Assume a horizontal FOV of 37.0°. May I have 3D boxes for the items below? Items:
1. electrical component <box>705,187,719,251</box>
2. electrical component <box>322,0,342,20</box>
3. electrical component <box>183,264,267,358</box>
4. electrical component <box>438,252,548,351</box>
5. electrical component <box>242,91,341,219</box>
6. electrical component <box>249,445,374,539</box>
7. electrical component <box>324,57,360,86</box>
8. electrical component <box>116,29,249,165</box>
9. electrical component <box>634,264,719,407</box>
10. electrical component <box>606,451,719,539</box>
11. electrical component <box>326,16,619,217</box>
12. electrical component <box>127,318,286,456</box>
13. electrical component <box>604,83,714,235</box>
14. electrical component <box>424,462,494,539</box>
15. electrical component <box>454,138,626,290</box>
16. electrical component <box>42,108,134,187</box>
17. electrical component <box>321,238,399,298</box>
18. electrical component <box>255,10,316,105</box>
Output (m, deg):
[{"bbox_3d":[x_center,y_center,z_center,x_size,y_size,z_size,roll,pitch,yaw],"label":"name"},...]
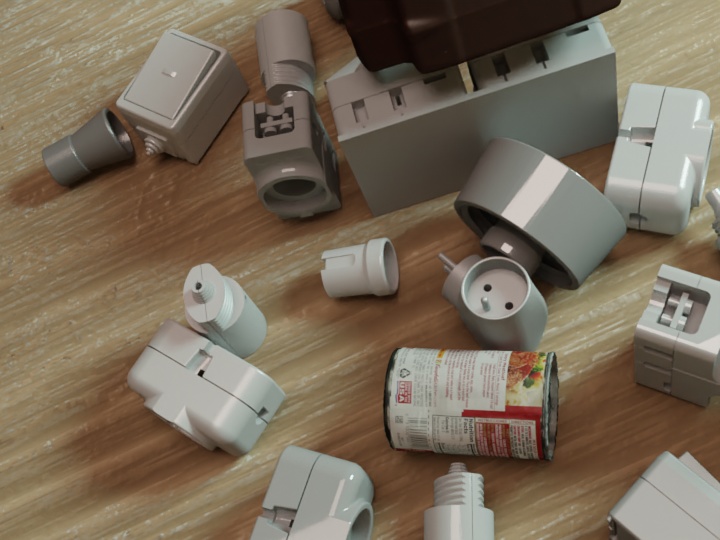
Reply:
[{"bbox_3d":[0.247,-0.026,0.702,0.035,0.035,0.061,-28,73,0],"label":"electrical component"},{"bbox_3d":[-0.002,-0.233,0.868,0.062,0.048,0.048,-21,61,-4],"label":"electrical component"},{"bbox_3d":[-0.098,0.028,0.745,0.043,0.081,0.043,-6,64,12],"label":"electrical component"},{"bbox_3d":[0.081,0.016,0.706,0.043,0.077,0.079,-44,62,-8],"label":"electrical component"},{"bbox_3d":[-0.048,-0.077,0.778,0.050,0.089,0.055,-10,63,10],"label":"electrical component"},{"bbox_3d":[-0.029,0.166,0.676,0.059,0.053,0.095,12,69,20],"label":"electrical component"},{"bbox_3d":[0.017,-0.151,0.822,0.081,0.043,0.043,-38,62,-5],"label":"electrical component"},{"bbox_3d":[-0.144,-0.134,0.846,0.062,0.061,0.096,25,73,24],"label":"electrical component"},{"bbox_3d":[0.203,0.043,0.654,0.056,0.089,0.050,19,71,22],"label":"electrical component"},{"bbox_3d":[0.198,0.156,0.616,0.096,0.061,0.061,39,80,27],"label":"electrical component"},{"bbox_3d":[0.080,-0.114,0.753,0.186,0.105,0.060,-17,62,6],"label":"electrical component"},{"bbox_3d":[-0.108,0.083,0.736,0.095,0.053,0.059,27,74,24],"label":"electrical component"},{"bbox_3d":[0.205,-0.075,0.731,0.059,0.053,0.095,11,68,19],"label":"electrical component"},{"bbox_3d":[0.061,0.159,0.661,0.043,0.043,0.081,-4,64,13],"label":"electrical component"},{"bbox_3d":[0.112,-0.030,0.706,0.108,0.108,0.060,33,83,26],"label":"electrical component"},{"bbox_3d":[-0.220,-0.095,0.860,0.065,0.044,0.044,-27,61,6],"label":"electrical component"},{"bbox_3d":[0.000,0.000,0.757,0.046,0.040,0.040,-8,63,18],"label":"electrical component"},{"bbox_3d":[-0.057,-0.159,0.846,0.043,0.043,0.081,-13,62,8],"label":"electrical component"}]
